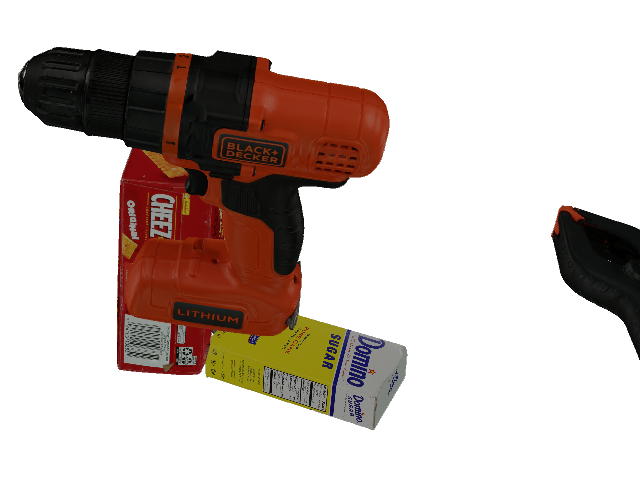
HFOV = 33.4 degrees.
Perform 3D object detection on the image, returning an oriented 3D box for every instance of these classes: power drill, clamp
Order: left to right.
[{"bbox_3d":[-0.068,-0.024,0.585,0.184,0.057,0.188,9,-37,-4],"label":"power drill"},{"bbox_3d":[0.229,0.033,0.725,0.120,0.039,0.172,-6,44,-28],"label":"clamp"}]

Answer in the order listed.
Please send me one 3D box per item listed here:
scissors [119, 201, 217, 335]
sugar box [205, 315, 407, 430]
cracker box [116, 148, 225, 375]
[{"bbox_3d":[-0.152,0.019,1.219,0.016,0.201,0.096,-27,18,38],"label":"scissors"},{"bbox_3d":[-0.013,0.116,1.024,0.176,0.048,0.093,12,31,19],"label":"sugar box"},{"bbox_3d":[-0.106,-0.023,0.834,0.072,0.164,0.213,6,30,-2],"label":"cracker box"}]
